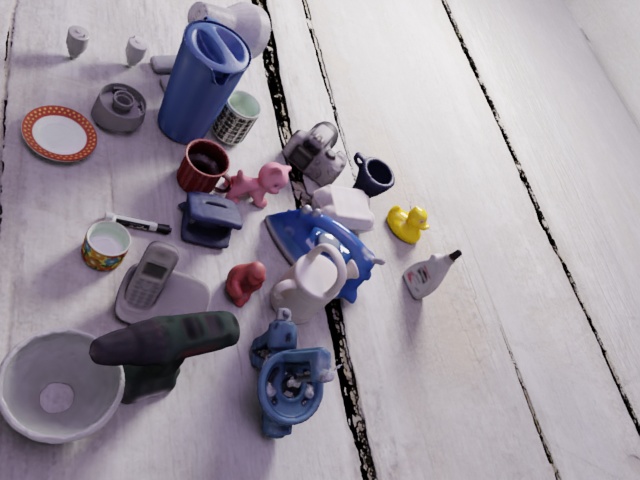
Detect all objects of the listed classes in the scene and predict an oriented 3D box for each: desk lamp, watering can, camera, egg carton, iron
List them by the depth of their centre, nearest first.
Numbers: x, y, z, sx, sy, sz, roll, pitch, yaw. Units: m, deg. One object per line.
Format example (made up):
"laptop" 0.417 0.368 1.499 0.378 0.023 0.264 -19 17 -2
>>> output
"watering can" -0.005 0.073 1.085 0.101 0.193 0.173 49 47 4
"iron" 0.011 0.004 1.178 0.258 0.141 0.119 41 47 -4
"desk lamp" -0.235 -0.429 1.256 0.204 0.213 0.118 -17 71 -40
"egg carton" 0.053 -0.068 1.305 0.151 0.069 0.107 5 58 -31
"camera" 0.009 -0.221 1.357 0.143 0.100 0.137 40 47 -5

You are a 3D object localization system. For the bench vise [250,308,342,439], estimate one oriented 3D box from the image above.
"bench vise" -0.053 0.203 0.948 0.122 0.219 0.207 -8 65 -37

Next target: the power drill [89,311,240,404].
"power drill" -0.241 0.172 0.851 0.230 0.208 0.075 -11 67 -38

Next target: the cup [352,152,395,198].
"cup" 0.109 -0.147 1.378 0.118 0.094 0.092 45 47 0

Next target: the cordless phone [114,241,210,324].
"cordless phone" -0.242 0.076 0.932 0.148 0.184 0.094 18 52 -23

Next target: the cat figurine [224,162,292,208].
"cat figurine" -0.123 -0.126 1.194 0.128 0.117 0.067 3 59 -32

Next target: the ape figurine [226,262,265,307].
"ape figurine" -0.132 0.072 1.071 0.078 0.092 0.076 -6 64 -36

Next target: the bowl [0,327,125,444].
"bowl" -0.375 0.216 0.825 0.168 0.074 0.167 17 52 -23

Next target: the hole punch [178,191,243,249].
"hole punch" -0.210 -0.050 1.102 0.109 0.091 0.101 12 54 -27

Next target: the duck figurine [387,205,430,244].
"duck figurine" 0.221 -0.051 1.394 0.104 0.086 0.078 46 47 1

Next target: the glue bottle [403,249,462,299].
"glue bottle" 0.257 0.065 1.280 0.037 0.172 0.078 -10 66 -38
